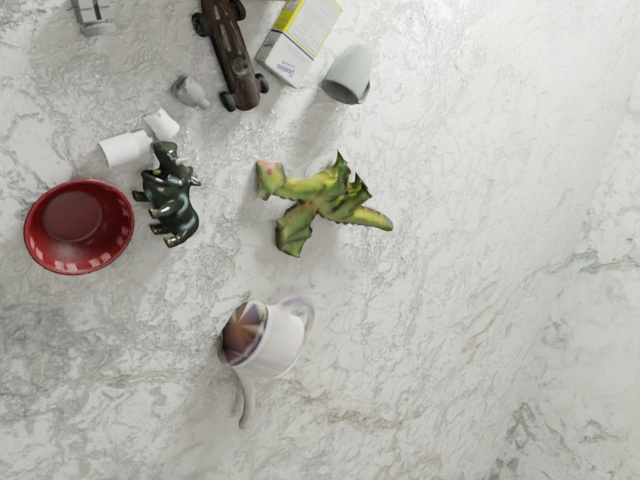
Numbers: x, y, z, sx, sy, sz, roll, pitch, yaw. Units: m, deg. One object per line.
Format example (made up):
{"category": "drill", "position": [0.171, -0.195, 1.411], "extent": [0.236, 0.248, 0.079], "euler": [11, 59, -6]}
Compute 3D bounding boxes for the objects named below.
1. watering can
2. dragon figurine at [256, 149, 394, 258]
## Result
{"category": "watering can", "position": [-0.137, 0.265, 1.150], "extent": [0.221, 0.105, 0.348], "euler": [35, 86, -45]}
{"category": "dragon figurine", "position": [0.003, -0.057, 1.137], "extent": [0.242, 0.124, 0.403], "euler": [-39, 133, 4]}
